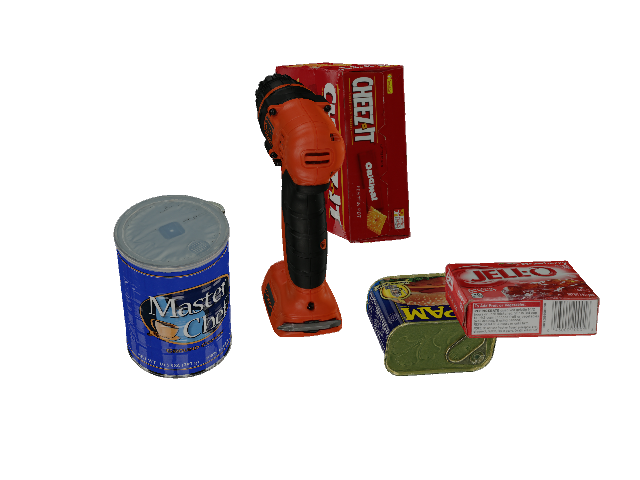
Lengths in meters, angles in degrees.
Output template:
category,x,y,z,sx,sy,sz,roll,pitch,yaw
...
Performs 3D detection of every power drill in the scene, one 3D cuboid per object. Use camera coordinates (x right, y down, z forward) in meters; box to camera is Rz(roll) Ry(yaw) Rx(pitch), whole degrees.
category,x,y,z,sx,sy,sz,roll,pitch,yaw
power drill,-0.021,-0.031,0.858,0.057,0.188,0.184,-5,23,-8

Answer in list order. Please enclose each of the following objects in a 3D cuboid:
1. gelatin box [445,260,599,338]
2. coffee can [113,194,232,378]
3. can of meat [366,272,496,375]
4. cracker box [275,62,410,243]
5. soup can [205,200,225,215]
category,x,y,z,sx,sy,sz,roll,pitch,yaw
gelatin box,0.133,0.038,0.719,0.089,0.030,0.073,-1,18,-3
coffee can,-0.135,0.043,0.993,0.103,0.140,0.103,1,40,-1
can of meat,0.098,0.074,0.972,0.102,0.057,0.084,-2,31,-12
cracker box,0.017,-0.096,1.082,0.072,0.164,0.214,-7,12,-17
soup can,-0.150,0.009,1.328,0.068,0.102,0.068,-1,25,0
